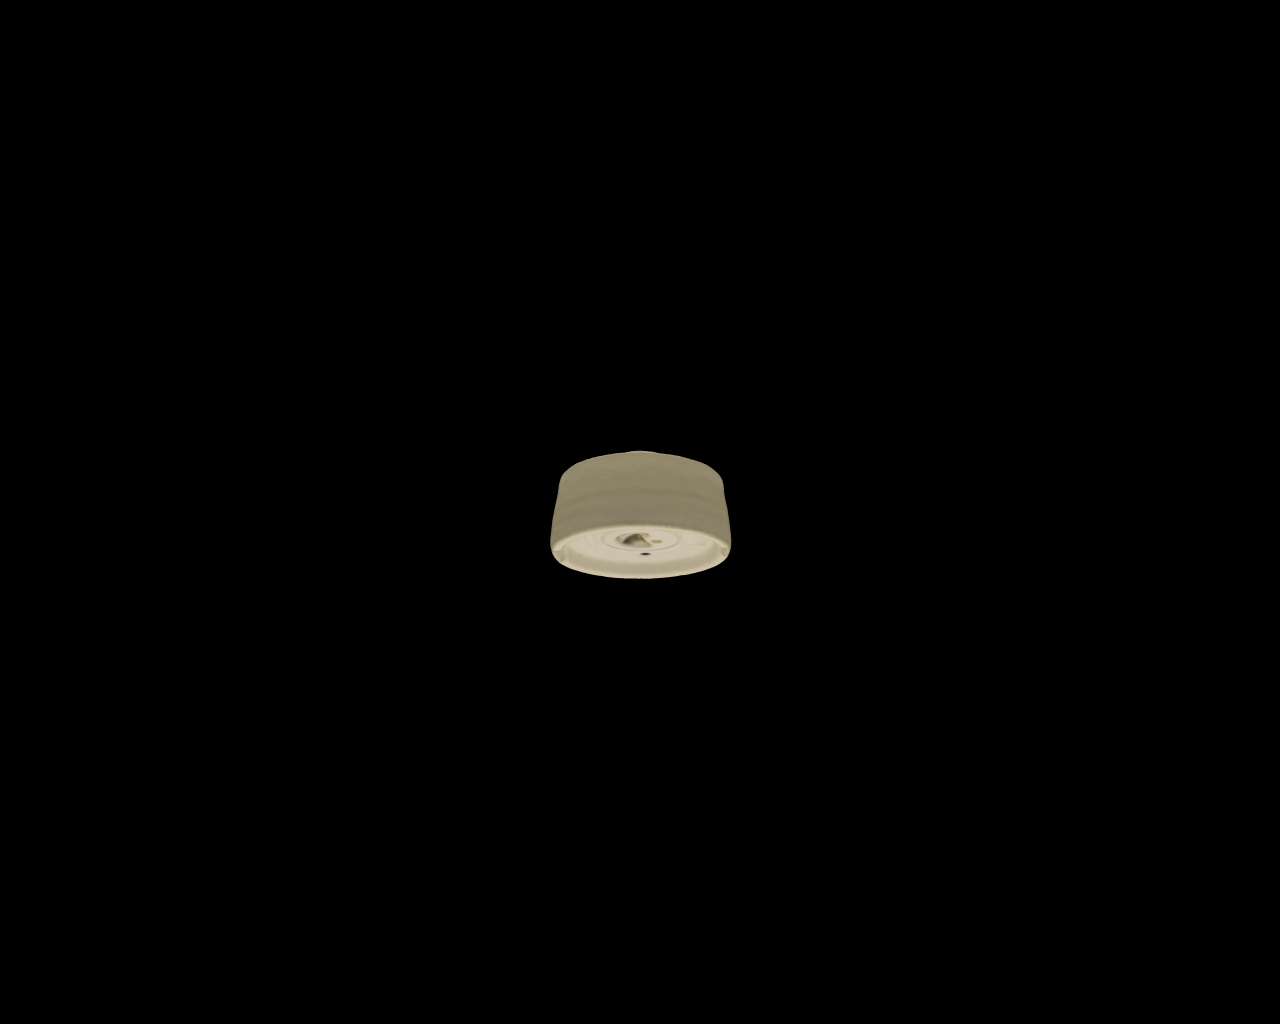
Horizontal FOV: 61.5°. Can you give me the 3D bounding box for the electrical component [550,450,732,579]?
[{"bbox_3d":[0.001,-0.003,0.650,0.108,0.060,0.108,0,-19,0],"label":"electrical component"}]
